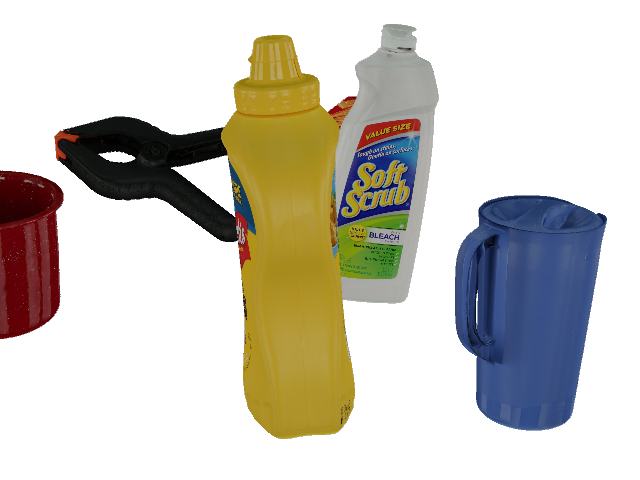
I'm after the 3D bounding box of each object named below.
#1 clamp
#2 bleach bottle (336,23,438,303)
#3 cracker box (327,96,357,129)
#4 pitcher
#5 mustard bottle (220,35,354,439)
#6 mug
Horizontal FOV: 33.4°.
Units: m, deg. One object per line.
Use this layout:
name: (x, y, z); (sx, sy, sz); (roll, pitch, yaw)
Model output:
clamp: (-0.129, -0.069, 0.882); (0.171, 0.120, 0.039); (20, -44, 0)
bleach bottle: (0.048, -0.070, 0.970); (0.102, 0.251, 0.068); (6, 21, -1)
cracker box: (0.032, -0.057, 1.180); (0.072, 0.164, 0.213); (1, 21, 20)
pitcher: (0.222, 0.080, 1.159); (0.149, 0.243, 0.145); (5, 19, 11)
mustard bottle: (-0.016, -0.005, 0.533); (0.058, 0.192, 0.096); (-4, 20, -3)
mug: (-0.218, 0.013, 0.669); (0.117, 0.081, 0.093); (-16, 31, -35)
